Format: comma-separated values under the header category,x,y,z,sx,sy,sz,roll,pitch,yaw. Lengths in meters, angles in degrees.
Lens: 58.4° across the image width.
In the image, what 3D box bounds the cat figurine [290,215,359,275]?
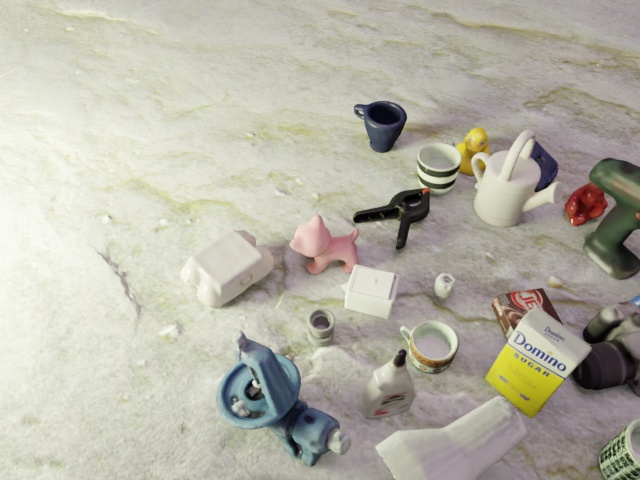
category,x,y,z,sx,sy,sz,roll,pitch,yaw
cat figurine,0.009,0.004,1.007,0.128,0.118,0.067,-5,51,-7

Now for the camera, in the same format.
category,x,y,z,sx,sy,sz,roll,pitch,yaw
camera,0.465,0.173,0.902,0.137,0.101,0.143,-10,52,-10

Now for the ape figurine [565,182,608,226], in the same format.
category,x,y,z,sx,sy,sz,roll,pitch,yaw
ape figurine,0.525,-0.080,1.117,0.077,0.092,0.076,13,51,8

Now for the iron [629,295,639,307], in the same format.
category,x,y,z,sx,sy,sz,roll,pitch,yaw
iron,0.644,0.091,0.951,0.258,0.141,0.118,0,51,-3

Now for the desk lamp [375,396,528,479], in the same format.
category,x,y,z,sx,sy,sz,roll,pitch,yaw
desk lamp,0.168,0.285,0.723,0.203,0.214,0.117,-24,55,-20

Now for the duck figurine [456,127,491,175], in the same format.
category,x,y,z,sx,sy,sz,roll,pitch,yaw
duck figurine,0.328,-0.200,1.210,0.077,0.086,0.105,21,53,14

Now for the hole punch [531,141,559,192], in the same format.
category,x,y,z,sx,sy,sz,roll,pitch,yaw
hole punch,0.431,-0.148,1.169,0.101,0.091,0.109,30,56,20

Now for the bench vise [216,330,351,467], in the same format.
category,x,y,z,sx,sy,sz,roll,pitch,yaw
bench vise,-0.049,0.204,0.776,0.207,0.220,0.121,12,51,7

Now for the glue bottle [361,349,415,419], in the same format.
category,x,y,z,sx,sy,sz,roll,pitch,yaw
glue bottle,0.103,0.201,0.815,0.078,0.173,0.037,-13,52,-13

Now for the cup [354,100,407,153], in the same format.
category,x,y,z,sx,sy,sz,roll,pitch,yaw
cup,0.123,-0.239,1.226,0.117,0.095,0.092,23,53,15

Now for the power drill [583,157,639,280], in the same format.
category,x,y,z,sx,sy,sz,roll,pitch,yaw
power drill,0.556,-0.029,1.001,0.076,0.208,0.229,-24,56,-20

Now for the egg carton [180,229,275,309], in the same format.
category,x,y,z,sx,sy,sz,roll,pitch,yaw
egg carton,-0.158,0.050,0.993,0.150,0.069,0.107,-36,61,-28

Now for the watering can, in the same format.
category,x,y,z,sx,sy,sz,roll,pitch,yaw
watering can,0.368,-0.120,1.076,0.172,0.194,0.101,17,52,11
